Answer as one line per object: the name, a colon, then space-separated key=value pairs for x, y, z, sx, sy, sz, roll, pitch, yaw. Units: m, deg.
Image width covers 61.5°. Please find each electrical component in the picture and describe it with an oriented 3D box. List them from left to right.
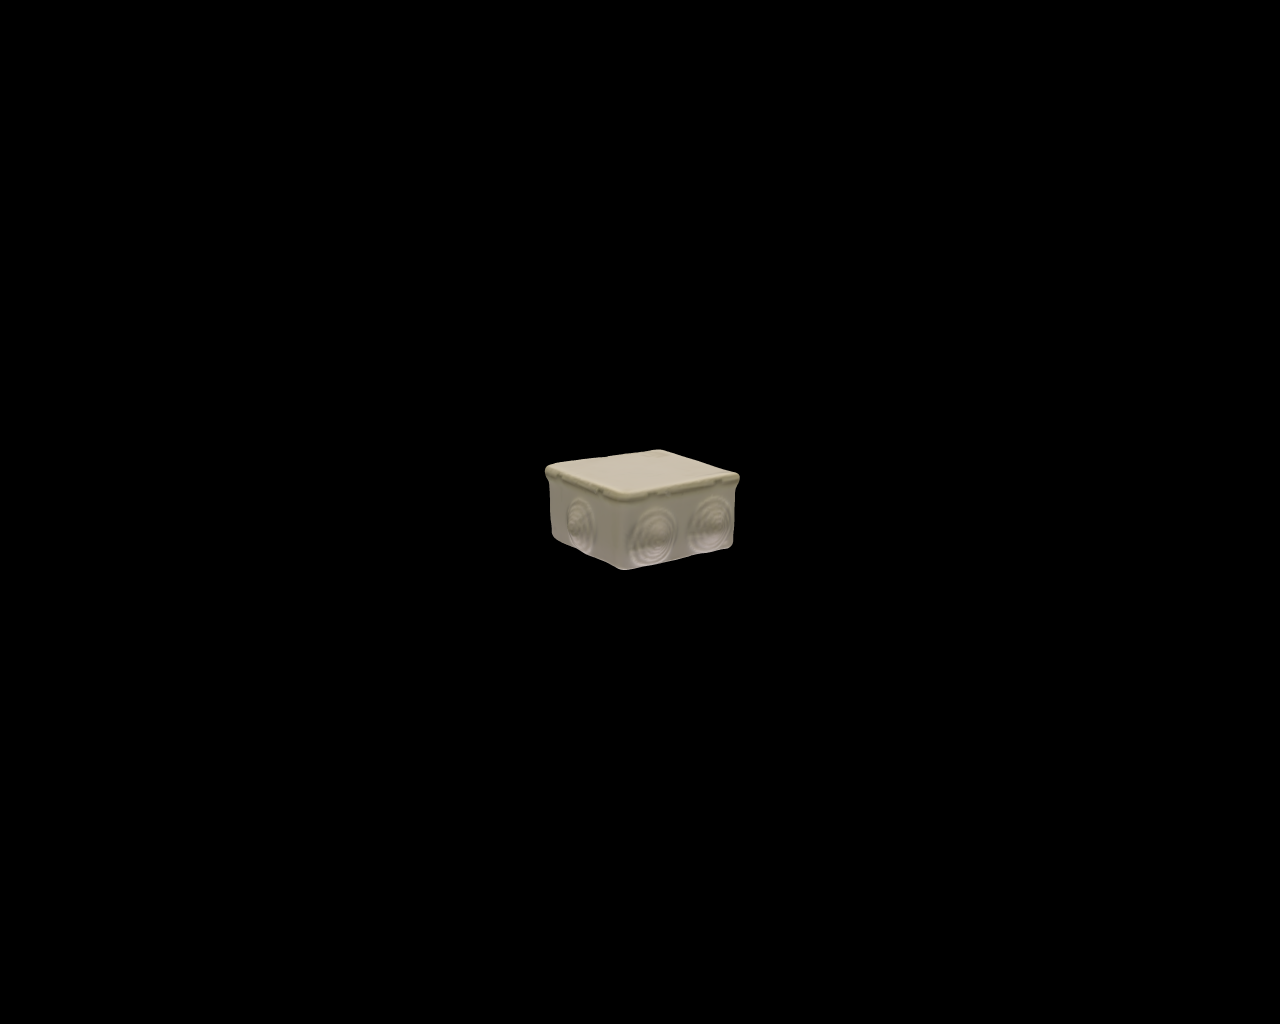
electrical component: x=0.001 y=-0.003 z=0.650 sx=0.100 sy=0.048 sz=0.100 roll=-10 pitch=18 yaw=-33
